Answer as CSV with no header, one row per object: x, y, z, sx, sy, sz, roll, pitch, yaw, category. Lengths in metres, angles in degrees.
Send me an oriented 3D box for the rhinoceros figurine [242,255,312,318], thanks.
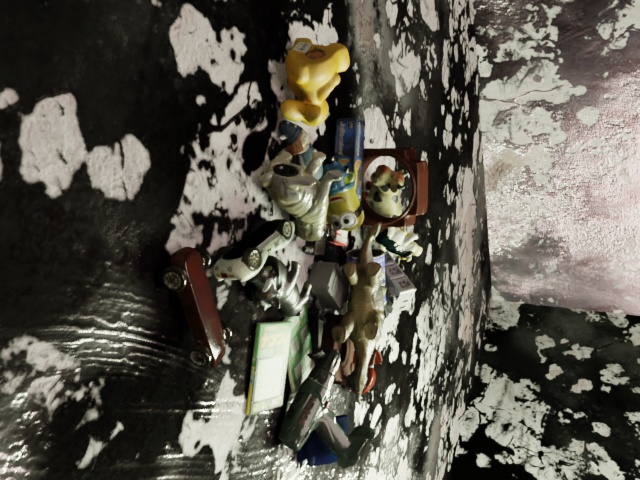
-0.087,0.090,1.047,0.112,0.073,0.190,-62,149,-18,rhinoceros figurine

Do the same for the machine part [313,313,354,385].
0.040,0.267,1.321,0.179,0.056,0.179,0,90,-68,machine part

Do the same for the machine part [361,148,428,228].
0.169,-0.134,1.376,0.087,0.201,0.201,-15,107,-60,machine part

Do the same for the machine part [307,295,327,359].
-0.006,0.203,1.223,0.084,0.039,0.139,81,9,-53,machine part

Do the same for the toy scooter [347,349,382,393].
0.131,0.354,1.514,0.135,0.075,0.184,57,40,-52,toy scooter

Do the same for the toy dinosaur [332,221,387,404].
0.108,0.187,1.286,0.198,0.105,0.470,-7,107,-72,toy dinosaur

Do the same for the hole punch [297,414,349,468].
0.007,0.465,1.266,0.115,0.092,0.142,1,96,-60,hole punch

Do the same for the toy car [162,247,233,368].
-0.193,0.107,0.848,0.089,0.053,0.201,-58,140,-62,toy car

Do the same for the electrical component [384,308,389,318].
0.168,0.199,1.564,0.048,0.075,0.119,-51,133,-49,electrical component

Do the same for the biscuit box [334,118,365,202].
0.070,-0.197,1.327,0.063,0.059,0.202,-1,94,-63,biscuit box

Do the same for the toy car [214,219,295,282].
-0.115,0.013,0.968,0.202,0.074,0.056,-45,129,-52,toy car

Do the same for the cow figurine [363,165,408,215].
0.187,-0.127,1.499,0.194,0.127,0.085,69,32,-44,cow figurine

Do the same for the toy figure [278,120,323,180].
-0.039,-0.188,1.118,0.154,0.058,0.064,61,3,-45,toy figure

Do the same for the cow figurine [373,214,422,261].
0.217,0.010,1.488,0.167,0.068,0.098,45,75,-30,cow figurine

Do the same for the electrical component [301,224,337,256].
-0.002,-0.003,1.225,0.102,0.045,0.078,21,74,-62,electrical component

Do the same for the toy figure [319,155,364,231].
0.050,-0.108,1.251,0.089,0.082,0.180,-23,99,-36,toy figure

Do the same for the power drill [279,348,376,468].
0.030,0.389,1.199,0.207,0.086,0.232,49,65,-22,power drill

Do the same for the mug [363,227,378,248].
0.166,0.000,1.540,0.107,0.081,0.109,17,87,-51,mug

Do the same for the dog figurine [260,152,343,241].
-0.051,-0.068,1.086,0.121,0.172,0.190,-115,-149,-47,dog figurine

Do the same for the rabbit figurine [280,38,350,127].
-0.012,-0.298,1.094,0.173,0.122,0.162,92,11,-52,rabbit figurine
